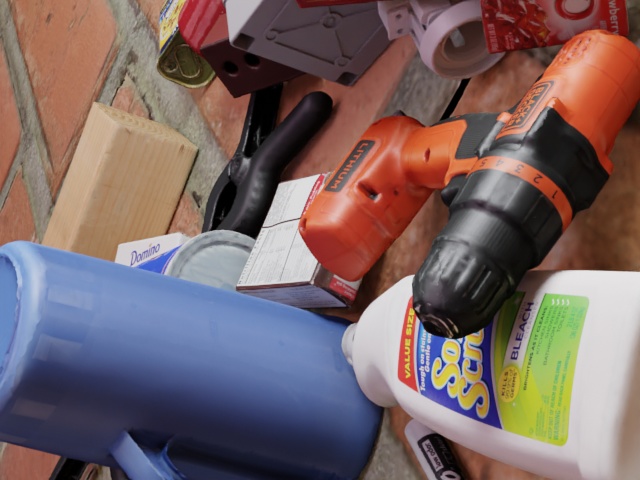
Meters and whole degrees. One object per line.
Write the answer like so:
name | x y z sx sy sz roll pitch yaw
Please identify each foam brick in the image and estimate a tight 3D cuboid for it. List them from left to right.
foam brick | -0.046 -0.156 0.845 0.078 0.053 0.051 -14 37 34

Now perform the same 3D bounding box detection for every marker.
marker | 0.074 0.140 0.560 0.020 0.020 0.121 -59 32 23

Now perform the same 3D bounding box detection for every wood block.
wood block | -0.207 -0.018 1.048 0.090 0.090 0.206 39 109 59

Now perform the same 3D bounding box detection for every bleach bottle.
bleach bottle | 0.084 0.067 0.540 0.251 0.068 0.102 -5 69 61

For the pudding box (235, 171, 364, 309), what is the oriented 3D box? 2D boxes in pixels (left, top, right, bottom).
pudding box | -0.005 0.001 0.733 0.114 0.039 0.090 -9 57 60

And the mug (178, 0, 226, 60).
mug | -0.067 -0.208 0.923 0.082 0.093 0.117 -53 4 40

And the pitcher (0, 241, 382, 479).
pitcher | -0.087 0.090 0.634 0.149 0.242 0.145 2 76 53

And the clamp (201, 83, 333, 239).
clamp | -0.055 -0.063 0.866 0.171 0.039 0.120 -57 26 14

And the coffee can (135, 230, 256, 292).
coffee can | -0.102 0.057 0.818 0.141 0.102 0.103 -21 58 55

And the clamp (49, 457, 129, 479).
clamp | -0.203 0.161 0.997 0.165 0.036 0.210 -21 57 44

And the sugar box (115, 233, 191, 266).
sugar box | -0.152 0.086 0.925 0.094 0.048 0.176 -9 61 43

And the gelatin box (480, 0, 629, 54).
gelatin box | 0.115 -0.141 0.538 0.073 0.089 0.030 -5 44 18

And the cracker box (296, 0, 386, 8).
cracker box | 0.066 -0.244 0.629 0.164 0.072 0.213 -2 63 15

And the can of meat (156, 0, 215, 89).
can of meat | -0.116 -0.212 1.028 0.102 0.057 0.084 -48 36 36

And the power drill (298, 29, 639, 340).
power drill | 0.066 -0.021 0.562 0.184 0.057 0.188 -51 21 -24
